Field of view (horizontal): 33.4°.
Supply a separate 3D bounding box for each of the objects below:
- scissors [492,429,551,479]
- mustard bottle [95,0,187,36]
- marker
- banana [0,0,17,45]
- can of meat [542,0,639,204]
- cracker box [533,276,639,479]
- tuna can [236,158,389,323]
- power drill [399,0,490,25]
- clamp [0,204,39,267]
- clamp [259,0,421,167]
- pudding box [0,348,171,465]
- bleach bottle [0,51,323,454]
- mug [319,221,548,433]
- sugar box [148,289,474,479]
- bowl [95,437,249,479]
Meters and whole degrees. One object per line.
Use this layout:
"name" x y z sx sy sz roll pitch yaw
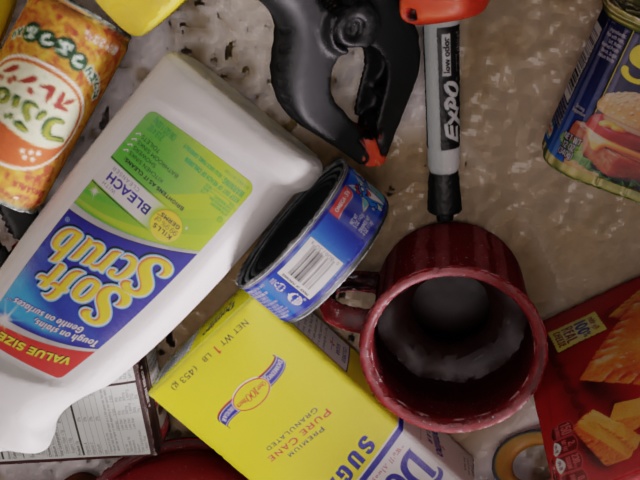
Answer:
"scissors" 0.167 0.129 0.568 0.202 0.096 0.016 -21 127 26
"mustard bottle" -0.117 -0.197 0.501 0.096 0.058 0.191 -39 103 18
"marker" 0.063 -0.067 0.553 0.020 0.020 0.121 -1 112 7
"banana" -0.194 -0.106 0.531 0.069 0.037 0.198 20 88 -15
"can of meat" 0.170 -0.063 0.523 0.102 0.057 0.084 20 115 -1
"cracker box" 0.210 0.059 0.510 0.214 0.164 0.072 -29 108 17
"tuna can" -0.004 0.001 0.553 0.033 0.086 0.086 40 111 -12
"power drill" 0.129 -0.113 0.451 0.188 0.057 0.184 16 117 25
"clamp" -0.234 -0.045 0.561 0.164 0.036 0.210 -43 112 -10
"clamp" -0.001 -0.109 0.509 0.120 0.039 0.171 -14 122 -15
"pudding box" -0.152 0.084 0.630 0.113 0.039 0.090 -4 111 10
"bleach bottle" -0.114 0.029 0.559 0.102 0.068 0.251 39 99 2
"mug" 0.057 0.039 0.563 0.117 0.081 0.093 8 113 3
"sugar box" -0.002 0.109 0.618 0.176 0.048 0.093 43 110 -10
"bowl" -0.073 0.198 0.616 0.162 0.055 0.162 1 85 -13
